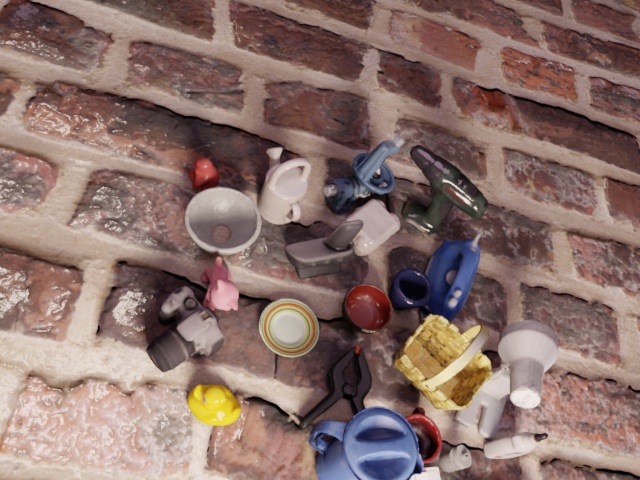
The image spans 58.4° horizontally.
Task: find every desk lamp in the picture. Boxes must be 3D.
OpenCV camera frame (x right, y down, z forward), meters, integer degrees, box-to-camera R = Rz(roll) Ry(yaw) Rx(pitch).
[{"bbox_3d":[0.402,0.294,1.207,0.118,0.213,0.203,28,57,-1],"label":"desk lamp"}]

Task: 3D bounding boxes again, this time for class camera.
[{"bbox_3d":[-0.276,0.180,1.119,0.137,0.100,0.143,-36,77,-31],"label":"camera"}]

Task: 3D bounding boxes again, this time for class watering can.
[{"bbox_3d":[-0.082,-0.131,1.301,0.101,0.194,0.172,-36,77,-31],"label":"watering can"}]

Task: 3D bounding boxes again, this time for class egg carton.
[{"bbox_3d":[0.119,-0.032,1.385,0.107,0.069,0.150,46,58,10],"label":"egg carton"}]

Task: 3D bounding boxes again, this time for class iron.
[{"bbox_3d":[0.312,0.100,1.331,0.118,0.141,0.258,27,57,-2],"label":"iron"}]

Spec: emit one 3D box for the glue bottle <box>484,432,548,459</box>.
[{"bbox_3d":[0.407,0.415,1.166,0.078,0.173,0.037,1,61,-17],"label":"glue bottle"}]

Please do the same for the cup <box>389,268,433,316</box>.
[{"bbox_3d":[0.204,0.133,1.305,0.092,0.095,0.117,-30,74,-29],"label":"cup"}]

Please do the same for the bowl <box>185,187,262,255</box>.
[{"bbox_3d":[-0.217,-0.031,1.272,0.168,0.074,0.167,8,60,-14],"label":"bowl"}]

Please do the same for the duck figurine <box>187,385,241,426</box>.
[{"bbox_3d":[-0.197,0.305,1.083,0.104,0.086,0.077,26,57,-2],"label":"duck figurine"}]

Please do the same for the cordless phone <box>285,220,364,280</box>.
[{"bbox_3d":[0.012,0.005,1.261,0.148,0.185,0.094,-13,66,-24],"label":"cordless phone"}]

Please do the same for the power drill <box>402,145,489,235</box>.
[{"bbox_3d":[0.284,-0.109,1.399,0.229,0.208,0.076,32,57,2],"label":"power drill"}]

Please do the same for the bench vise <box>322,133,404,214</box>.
[{"bbox_3d":[0.113,-0.151,1.360,0.121,0.219,0.208,42,58,8],"label":"bench vise"}]

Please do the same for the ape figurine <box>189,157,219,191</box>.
[{"bbox_3d":[-0.268,-0.158,1.317,0.076,0.092,0.078,23,57,-4],"label":"ape figurine"}]

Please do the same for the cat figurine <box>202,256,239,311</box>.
[{"bbox_3d":[-0.204,0.096,1.180,0.067,0.117,0.127,-2,62,-18],"label":"cat figurine"}]
